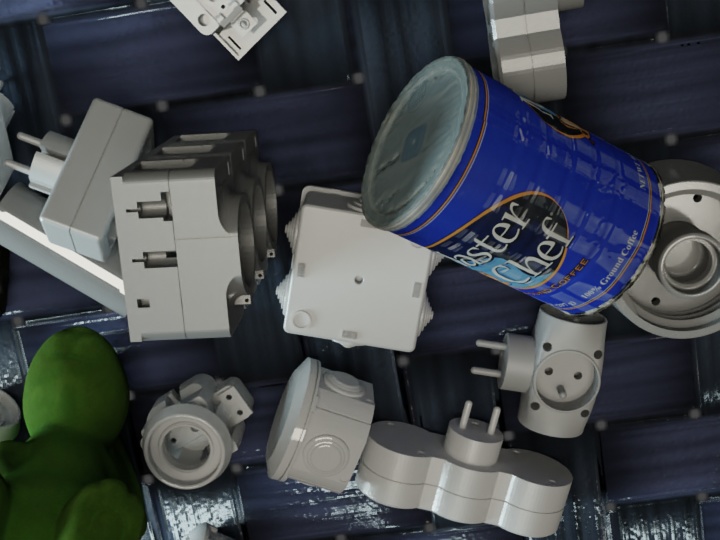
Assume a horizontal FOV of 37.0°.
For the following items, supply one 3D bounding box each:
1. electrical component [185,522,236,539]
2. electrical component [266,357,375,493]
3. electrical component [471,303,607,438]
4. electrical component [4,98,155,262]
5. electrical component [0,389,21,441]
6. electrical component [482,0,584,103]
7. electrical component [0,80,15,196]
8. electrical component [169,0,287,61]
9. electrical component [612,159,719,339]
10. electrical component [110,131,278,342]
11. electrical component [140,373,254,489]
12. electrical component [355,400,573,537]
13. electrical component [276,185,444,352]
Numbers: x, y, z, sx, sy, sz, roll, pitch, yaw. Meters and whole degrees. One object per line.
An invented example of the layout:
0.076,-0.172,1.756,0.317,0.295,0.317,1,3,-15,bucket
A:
-0.094,0.205,0.737,0.062,0.048,0.048,28,104,-13,electrical component
-0.026,0.100,0.688,0.051,0.080,0.080,19,105,-9,electrical component
0.112,0.061,0.691,0.079,0.044,0.077,9,105,-1,electrical component
-0.174,-0.060,0.647,0.076,0.047,0.083,20,72,-3,electrical component
-0.260,0.110,0.709,0.078,0.058,0.057,29,107,-6,electrical component
0.109,-0.168,0.625,0.074,0.052,0.138,-9,105,4,electrical component
-0.235,-0.089,0.651,0.047,0.083,0.075,20,67,-4,electrical component
-0.086,-0.165,0.626,0.042,0.063,0.081,-43,100,11,electrical component
0.197,-0.010,0.660,0.108,0.060,0.108,0,105,1,electrical component
-0.088,-0.025,0.619,0.062,0.150,0.089,-3,105,4,electrical component
-0.110,0.107,0.703,0.078,0.057,0.058,-32,102,9,electrical component
0.072,0.121,0.704,0.138,0.052,0.073,13,105,-2,electrical component
0.000,0.000,0.676,0.100,0.048,0.099,9,106,-1,electrical component
